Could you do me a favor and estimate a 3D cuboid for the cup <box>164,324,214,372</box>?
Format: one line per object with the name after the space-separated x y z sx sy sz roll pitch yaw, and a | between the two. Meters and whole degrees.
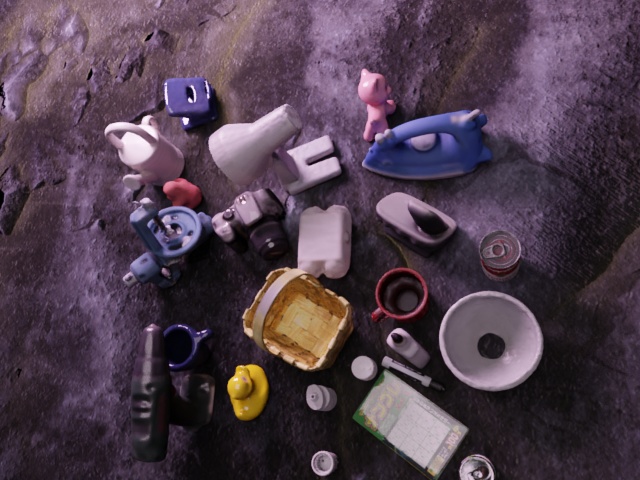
-0.247 0.211 1.128 0.117 0.095 0.091 -28 66 7 | cup

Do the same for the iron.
0.192 -0.191 1.096 0.257 0.142 0.118 -9 70 15 | iron

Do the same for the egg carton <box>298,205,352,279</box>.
0.010 0.004 1.129 0.107 0.069 0.150 -4 71 16 | egg carton

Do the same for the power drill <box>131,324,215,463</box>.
-0.274 0.283 1.050 0.075 0.209 0.229 -3 72 17 | power drill

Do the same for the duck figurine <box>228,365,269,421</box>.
-0.144 0.285 1.076 0.077 0.086 0.104 -1 72 17 | duck figurine

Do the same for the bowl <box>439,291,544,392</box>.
0.291 0.176 0.980 0.167 0.075 0.167 -5 71 16 | bowl

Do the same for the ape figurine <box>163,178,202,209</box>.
-0.308 -0.103 1.252 0.076 0.092 0.078 7 75 20 | ape figurine

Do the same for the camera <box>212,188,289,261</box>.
-0.134 -0.021 1.165 0.143 0.101 0.136 -33 66 5 | camera

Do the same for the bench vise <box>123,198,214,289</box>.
-0.322 0.010 1.149 0.121 0.220 0.207 22 80 23 | bench vise

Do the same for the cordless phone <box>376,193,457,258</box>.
0.166 -0.051 1.034 0.147 0.185 0.094 30 83 24 | cordless phone

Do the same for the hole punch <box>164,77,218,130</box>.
-0.298 -0.326 1.324 0.101 0.091 0.108 -17 68 12 | hole punch

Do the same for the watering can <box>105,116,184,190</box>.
-0.386 -0.194 1.251 0.101 0.194 0.172 -23 67 10 | watering can

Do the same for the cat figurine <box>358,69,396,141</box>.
0.112 -0.280 1.164 0.067 0.118 0.128 -1 72 17 | cat figurine

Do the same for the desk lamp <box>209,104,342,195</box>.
-0.087 -0.178 1.141 0.203 0.214 0.118 -23 67 10 | desk lamp

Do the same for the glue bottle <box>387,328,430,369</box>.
0.143 0.177 0.972 0.078 0.173 0.037 38 87 25 | glue bottle
